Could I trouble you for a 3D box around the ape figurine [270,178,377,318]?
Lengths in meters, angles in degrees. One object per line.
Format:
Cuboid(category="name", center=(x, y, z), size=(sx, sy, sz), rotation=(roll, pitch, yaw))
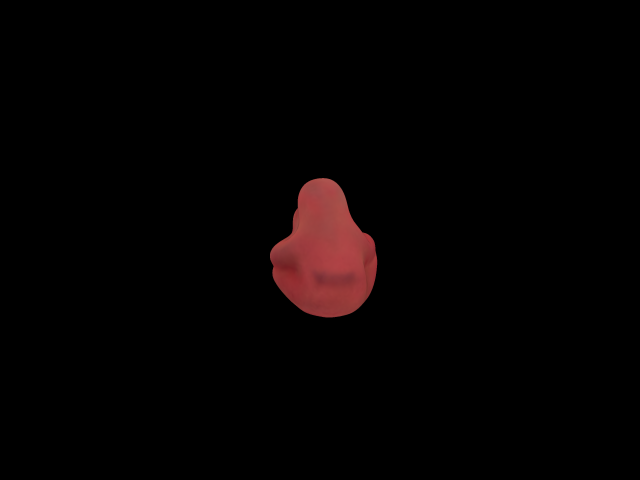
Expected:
Cuboid(category="ape figurine", center=(0.004, 0.001, 0.400), size=(0.078, 0.092, 0.076), rotation=(-1, 20, -3))
